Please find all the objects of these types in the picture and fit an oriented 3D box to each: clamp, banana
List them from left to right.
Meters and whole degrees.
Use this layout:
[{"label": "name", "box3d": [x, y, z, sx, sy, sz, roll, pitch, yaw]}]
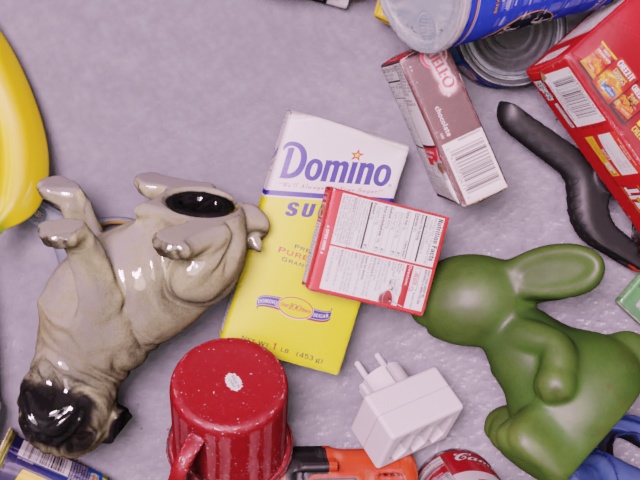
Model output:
[{"label": "banana", "box3d": [-0.228, -0.094, 0.741, 0.037, 0.069, 0.198, -17, 86, 32]}, {"label": "clamp", "box3d": [0.220, -0.060, 0.799, 0.120, 0.039, 0.171, -34, 102, -3]}]

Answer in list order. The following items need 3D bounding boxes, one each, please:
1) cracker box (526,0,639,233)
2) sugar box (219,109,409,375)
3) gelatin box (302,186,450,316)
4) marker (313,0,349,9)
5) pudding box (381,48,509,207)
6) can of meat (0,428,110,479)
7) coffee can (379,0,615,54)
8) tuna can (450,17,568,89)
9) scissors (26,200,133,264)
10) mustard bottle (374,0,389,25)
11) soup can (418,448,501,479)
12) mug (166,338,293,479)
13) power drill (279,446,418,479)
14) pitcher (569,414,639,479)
[{"label": "cracker box", "box3d": [0.275, -0.124, 0.759, 0.213, 0.072, 0.164, -41, 101, -14]}, {"label": "sugar box", "box3d": [-0.005, 0.001, 0.782, 0.093, 0.048, 0.176, 16, 97, -8]}, {"label": "gelatin box", "box3d": [0.039, 0.008, 0.751, 0.089, 0.030, 0.073, 13, 93, -12]}, {"label": "marker", "box3d": [-0.037, -0.190, 0.769, 0.121, 0.020, 0.020, 12, 96, -7]}, {"label": "pudding box", "box3d": [0.086, -0.083, 0.757, 0.039, 0.090, 0.113, -23, 99, -1]}, {"label": "can of meat", "box3d": [-0.213, 0.202, 0.782, 0.084, 0.057, 0.102, 27, 94, -10]}, {"label": "coffee can", "box3d": [0.118, -0.186, 0.690, 0.140, 0.103, 0.103, -19, 99, -24]}, {"label": "tuna can", "box3d": [0.137, -0.154, 0.781, 0.086, 0.034, 0.086, -1, 97, -6]}, {"label": "scissors", "box3d": [-0.204, 0.001, 0.778, 0.201, 0.016, 0.096, 19, 95, -7]}, {"label": "mustard bottle", "box3d": [0.088, -0.241, 0.754, 0.096, 0.058, 0.192, 25, 94, -16]}, {"label": "soup can", "box3d": [0.110, 0.202, 0.788, 0.068, 0.102, 0.068, -1, 96, -5]}, {"label": "mug", "box3d": [-0.070, 0.130, 0.745, 0.093, 0.081, 0.117, 26, 51, 19]}, {"label": "power drill", "box3d": [-0.018, 0.247, 0.804, 0.184, 0.057, 0.188, 0, 97, -5]}, {"label": "pitcher", "box3d": [0.288, 0.247, 0.806, 0.242, 0.145, 0.149, 21, 107, -11]}]
